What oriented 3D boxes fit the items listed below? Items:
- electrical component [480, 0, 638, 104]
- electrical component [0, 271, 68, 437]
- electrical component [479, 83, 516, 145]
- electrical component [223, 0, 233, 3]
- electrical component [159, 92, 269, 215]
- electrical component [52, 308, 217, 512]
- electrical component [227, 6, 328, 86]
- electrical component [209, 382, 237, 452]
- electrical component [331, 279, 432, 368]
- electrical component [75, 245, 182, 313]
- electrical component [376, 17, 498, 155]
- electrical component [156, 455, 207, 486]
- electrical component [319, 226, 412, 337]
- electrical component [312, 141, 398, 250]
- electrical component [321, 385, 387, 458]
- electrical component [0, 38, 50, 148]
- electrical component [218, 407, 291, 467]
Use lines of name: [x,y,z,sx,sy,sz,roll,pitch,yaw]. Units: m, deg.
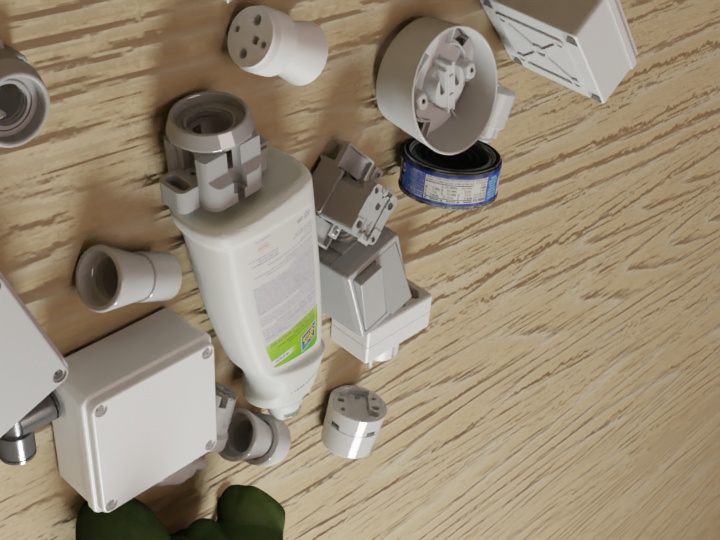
electrical component: [0.169,-0.206,0.911,0.056,0.109,0.109,-53,146,-4]
electrical component: [-0.243,0.054,0.627,0.109,0.056,0.108,-44,144,-21]
electrical component: [0.109,-0.132,0.953,0.040,0.040,0.078,-7,122,-50]
electrical component: [-0.080,-0.201,0.649,0.066,0.048,0.055,-40,150,-26]
electrical component: [-0.097,-0.080,0.711,0.078,0.058,0.057,-34,142,-32]
electrical component: [-0.161,0.099,0.770,0.109,0.056,0.108,-28,136,-38]
electrical component: [-0.055,-0.150,0.721,0.055,0.045,0.045,4,113,-53]
electrical component: [-0.120,0.116,0.853,0.040,0.040,0.046,6,106,-54]
electrical component: [0.018,0.057,0.979,0.083,0.047,0.075,-28,138,-36]
electrical component: [-0.152,0.005,0.723,0.065,0.044,0.044,-2,118,-57]
electrical component: [0.062,-0.149,0.857,0.099,0.064,0.099,-32,139,-34]
electrical component: [-0.146,0.153,0.853,0.061,0.035,0.035,14,104,-57]
electrical component: [0.000,0.000,0.897,0.062,0.061,0.096,-42,143,-24]
electrical component: [-0.010,-0.053,0.840,0.042,0.064,0.081,30,88,-56]
electrical component: [-0.007,0.143,1.008,0.055,0.055,0.047,-16,132,-46]
electrical component: [-0.198,-0.094,0.570,0.066,0.055,0.048,-35,140,-32]
electrical component: [-0.090,0.142,0.907,0.045,0.045,0.055,-60,147,2]
